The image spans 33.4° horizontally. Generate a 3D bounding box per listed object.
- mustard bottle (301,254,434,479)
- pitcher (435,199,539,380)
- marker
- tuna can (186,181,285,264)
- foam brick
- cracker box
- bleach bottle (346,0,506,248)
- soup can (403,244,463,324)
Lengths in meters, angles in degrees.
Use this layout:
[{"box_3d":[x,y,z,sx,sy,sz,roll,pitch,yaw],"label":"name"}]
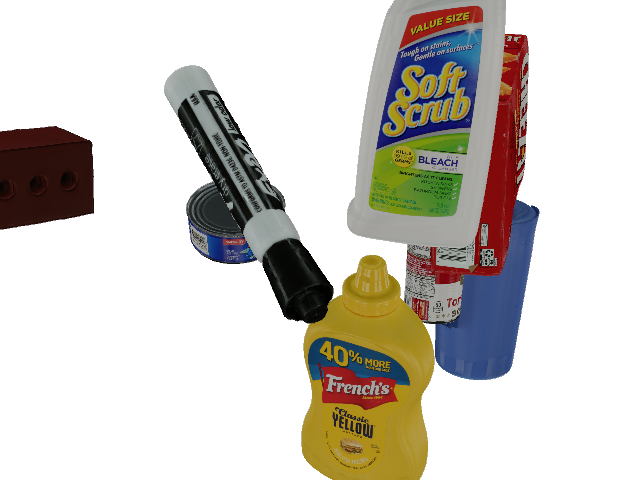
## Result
[{"box_3d":[0.035,0.095,0.784,0.096,0.192,0.058,15,34,22],"label":"mustard bottle"},{"box_3d":[0.208,0.064,1.442,0.149,0.243,0.145,5,21,6],"label":"pitcher"},{"box_3d":[-0.027,-0.018,0.383,0.020,0.121,0.020,-20,-35,-15],"label":"marker"},{"box_3d":[-0.073,-0.018,0.930,0.086,0.034,0.086,-1,38,1],"label":"tuna can"},{"box_3d":[-0.197,-0.043,0.707,0.078,0.053,0.051,-13,25,-37],"label":"foam brick"},{"box_3d":[0.152,-0.087,0.993,0.072,0.164,0.213,5,27,14],"label":"cracker box"},{"box_3d":[0.076,-0.122,0.751,0.102,0.251,0.068,8,26,11],"label":"bleach bottle"},{"box_3d":[0.131,0.037,1.227,0.068,0.102,0.068,2,20,-1],"label":"soup can"}]
